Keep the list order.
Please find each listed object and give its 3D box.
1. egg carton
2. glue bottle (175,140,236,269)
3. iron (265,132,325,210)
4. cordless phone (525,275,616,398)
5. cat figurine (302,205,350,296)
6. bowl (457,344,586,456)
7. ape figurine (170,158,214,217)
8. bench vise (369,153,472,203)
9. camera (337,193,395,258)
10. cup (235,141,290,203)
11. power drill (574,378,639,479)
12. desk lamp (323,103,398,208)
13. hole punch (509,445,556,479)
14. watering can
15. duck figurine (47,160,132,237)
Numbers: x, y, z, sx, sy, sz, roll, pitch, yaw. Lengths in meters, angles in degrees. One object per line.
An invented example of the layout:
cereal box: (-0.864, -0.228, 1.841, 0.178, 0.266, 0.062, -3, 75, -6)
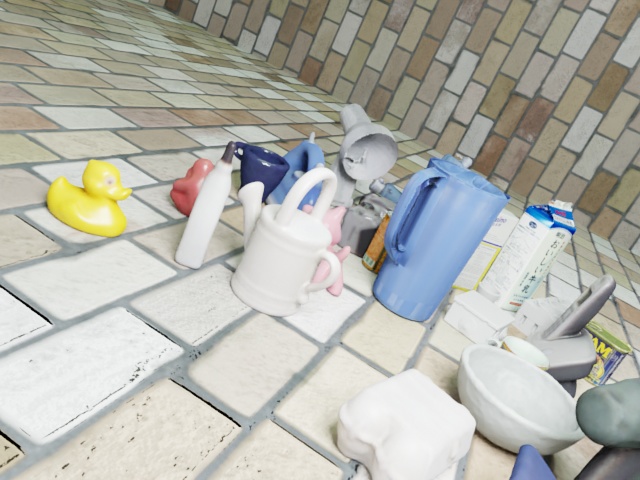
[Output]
egg carton: (0.089, 0.192, 0.579, 0.107, 0.069, 0.151, 38, 23, 29)
glue bottle: (-0.143, -0.051, 0.750, 0.037, 0.173, 0.078, 21, 21, -12)
iron: (-0.026, -0.111, 1.081, 0.119, 0.141, 0.258, 19, 21, -18)
cordless phone: (0.408, 0.141, 0.911, 0.094, 0.185, 0.148, 28, 20, 7)
cat figurine: (0.008, 0.003, 0.877, 0.067, 0.117, 0.127, 12, 24, -33)
bowl: (0.233, 0.207, 0.705, 0.167, 0.074, 0.167, 22, 20, -9)
ape figurine: (-0.190, -0.085, 0.897, 0.078, 0.092, 0.076, 13, 24, -30)
bench vise: (0.219, -0.096, 1.220, 0.208, 0.219, 0.121, 14, 23, -29)
camera: (0.121, -0.019, 1.089, 0.136, 0.101, 0.143, 31, 21, 14)
cup: (-0.124, -0.122, 1.059, 0.117, 0.095, 0.092, 31, 21, 14)
power drill: (0.335, 0.222, 0.593, 0.230, 0.208, 0.075, 15, 23, -27)
desk lamp: (0.060, -0.178, 1.245, 0.118, 0.213, 0.202, 13, 23, -30)
hole punch: (0.199, 0.257, 0.519, 0.101, 0.091, 0.109, 33, 21, 19)
watering can: (-0.042, -0.011, 0.741, 0.172, 0.194, 0.101, 27, 20, 5)
duck figurine: (-0.290, -0.062, 0.732, 0.104, 0.086, 0.077, 25, 20, -2)
